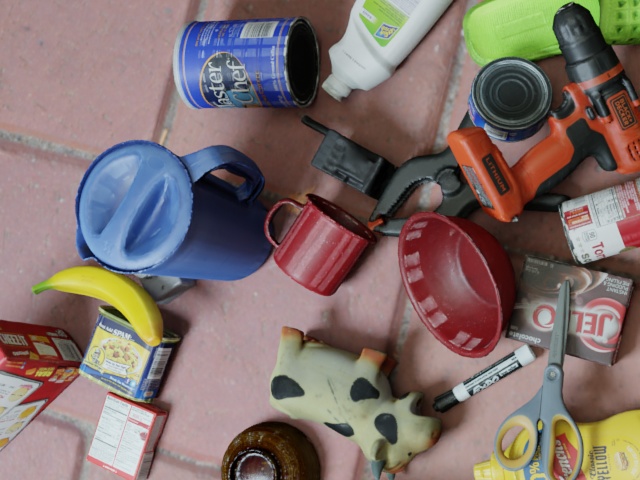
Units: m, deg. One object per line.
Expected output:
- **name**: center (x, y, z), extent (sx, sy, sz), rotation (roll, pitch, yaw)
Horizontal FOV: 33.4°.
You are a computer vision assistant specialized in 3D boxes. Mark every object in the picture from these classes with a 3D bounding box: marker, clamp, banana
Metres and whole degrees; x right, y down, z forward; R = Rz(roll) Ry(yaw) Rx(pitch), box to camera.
- **marker**: center (0.171, 0.148, 1.123), extent (0.121, 0.020, 0.020), rotation (-33, 73, 14)
- **clamp**: center (0.143, -0.072, 1.152), extent (0.210, 0.036, 0.164), rotation (-23, 74, 13)
- **banana**: center (-0.242, 0.069, 1.235), extent (0.198, 0.037, 0.069), rotation (17, 60, 31)

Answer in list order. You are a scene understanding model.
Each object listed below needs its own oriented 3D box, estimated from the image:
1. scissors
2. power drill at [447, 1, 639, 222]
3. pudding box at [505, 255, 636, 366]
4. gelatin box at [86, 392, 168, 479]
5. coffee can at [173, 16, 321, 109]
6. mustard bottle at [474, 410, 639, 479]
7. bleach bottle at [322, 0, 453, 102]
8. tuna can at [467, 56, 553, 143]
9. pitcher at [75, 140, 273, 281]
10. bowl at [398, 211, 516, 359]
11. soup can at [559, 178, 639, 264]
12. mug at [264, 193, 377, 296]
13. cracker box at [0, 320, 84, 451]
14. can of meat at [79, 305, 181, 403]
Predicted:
- **scissors**: center (0.213, 0.144, 1.057), extent (0.096, 0.016, 0.202), rotation (-11, 71, 21)
- **power drill**: center (0.224, -0.118, 1.057), extent (0.187, 0.057, 0.184), rotation (-30, 101, -4)
- **pudding box**: center (0.255, 0.071, 1.089), extent (0.114, 0.039, 0.090), rotation (14, 89, 23)
- **gelatin box**: center (-0.228, 0.232, 1.262), extent (0.073, 0.030, 0.089), rotation (18, 90, 24)
- **coffee can**: center (-0.083, -0.201, 1.221), extent (0.140, 0.102, 0.103), rotation (2, 84, 21)
- **mustard bottle**: center (0.248, 0.224, 1.062), extent (0.192, 0.058, 0.096), rotation (-9, 78, 21)
- **bleach bottle**: center (0.084, -0.266, 1.187), extent (0.103, 0.068, 0.251), rotation (43, 102, 22)
- **tuna can**: center (0.198, -0.147, 1.113), extent (0.086, 0.034, 0.086), rotation (-1, 73, 3)
- **pitcher**: center (-0.134, -0.024, 1.143), extent (0.149, 0.242, 0.145), rotation (11, 87, 22)
- **bowl**: center (0.150, 0.038, 1.098), extent (0.055, 0.162, 0.162), rotation (-23, 71, -27)
- **soup can**: center (0.298, -0.021, 1.068), extent (0.102, 0.068, 0.068), rotation (-18, 77, 19)
- **mug**: center (-0.008, 0.001, 1.168), extent (0.117, 0.093, 0.081), rotation (32, 102, -9)
- **cracker box**: center (-0.405, 0.188, 1.265), extent (0.214, 0.164, 0.072), rotation (-43, 69, 11)
- **can of meat**: center (-0.227, 0.135, 1.260), extent (0.102, 0.057, 0.084), rotation (23, 94, 23)
